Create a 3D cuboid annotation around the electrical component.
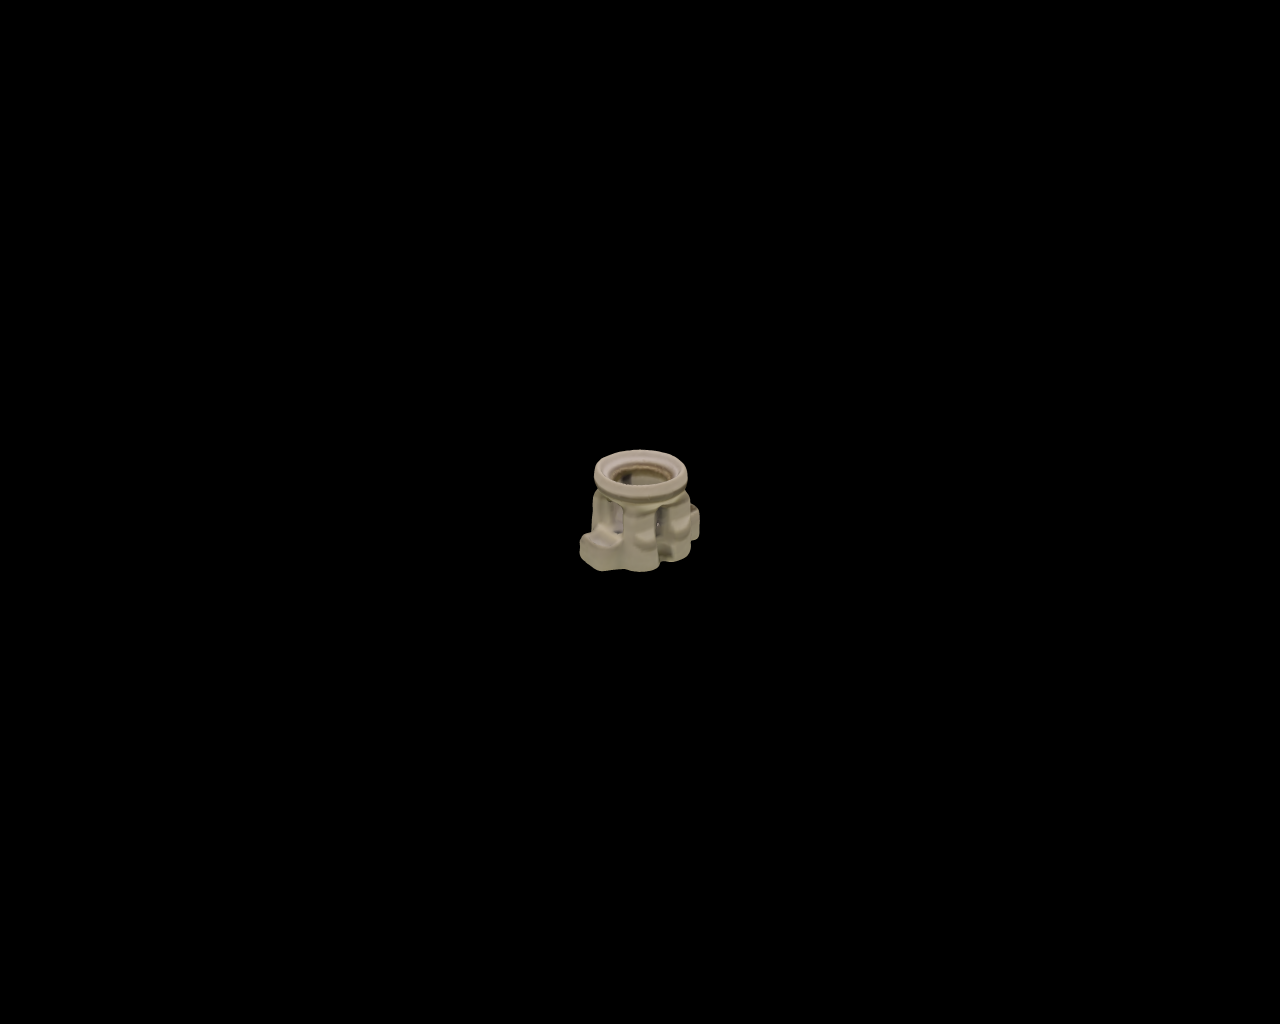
[{"bbox_3d":[0.001,-0.003,0.650,0.078,0.056,0.058,-18,32,-31],"label":"electrical component"}]
